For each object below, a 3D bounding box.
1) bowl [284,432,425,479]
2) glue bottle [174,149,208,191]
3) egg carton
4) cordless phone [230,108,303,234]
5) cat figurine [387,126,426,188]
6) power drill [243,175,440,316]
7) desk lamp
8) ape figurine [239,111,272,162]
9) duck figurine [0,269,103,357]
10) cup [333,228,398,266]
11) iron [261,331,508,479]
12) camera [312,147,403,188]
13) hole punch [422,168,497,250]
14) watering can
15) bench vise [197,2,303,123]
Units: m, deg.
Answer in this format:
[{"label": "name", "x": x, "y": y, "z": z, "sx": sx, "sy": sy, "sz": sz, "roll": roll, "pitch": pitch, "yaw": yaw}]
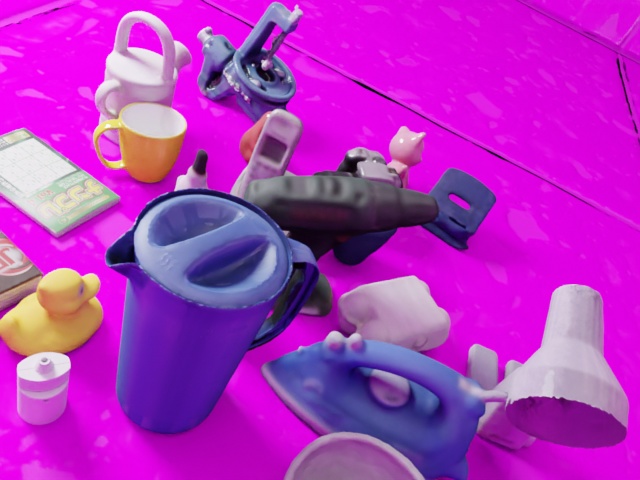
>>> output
[{"label": "bowl", "x": 0.030, "y": 0.277, "z": 0.546, "sx": 0.168, "sy": 0.074, "sz": 0.167, "roll": 15, "pitch": 42, "yaw": -14}, {"label": "glue bottle", "x": -0.160, "y": -0.042, "z": 0.700, "sx": 0.037, "sy": 0.173, "sz": 0.078, "roll": -3, "pitch": 49, "yaw": -30}, {"label": "egg carton", "x": 0.099, "y": 0.107, "z": 0.763, "sx": 0.151, "sy": 0.069, "sz": 0.107, "roll": -8, "pitch": 52, "yaw": -34}, {"label": "cordless phone", "x": -0.040, "y": -0.077, "z": 0.790, "sx": 0.147, "sy": 0.185, "sz": 0.094, "roll": 26, "pitch": 41, "yaw": -1}, {"label": "cat figurine", "x": 0.145, "y": -0.140, "z": 1.005, "sx": 0.067, "sy": 0.117, "sz": 0.128, "roll": 25, "pitch": 41, "yaw": -3}, {"label": "power drill", "x": 0.007, "y": 0.003, "z": 0.715, "sx": 0.230, "sy": 0.208, "sz": 0.075, "roll": 10, "pitch": 44, "yaw": -19}, {"label": "desk lamp", "x": 0.260, "y": 0.164, "z": 0.679, "sx": 0.118, "sy": 0.213, "sz": 0.203, "roll": 25, "pitch": 41, "yaw": -3}, {"label": "ape figurine", "x": -0.087, "y": -0.166, "z": 0.928, "sx": 0.076, "sy": 0.092, "sz": 0.078, "roll": 35, "pitch": 41, "yaw": 9}, {"label": "duck figurine", "x": -0.275, "y": 0.067, "z": 0.593, "sx": 0.105, "sy": 0.086, "sz": 0.077, "roll": -21, "pitch": 60, "yaw": -41}, {"label": "cup", "x": 0.047, "y": -0.018, "z": 0.844, "sx": 0.092, "sy": 0.095, "sz": 0.117, "roll": -23, "pitch": 61, "yaw": -42}, {"label": "iron", "x": 0.069, "y": 0.162, "z": 0.635, "sx": 0.258, "sy": 0.141, "sz": 0.119, "roll": 24, "pitch": 41, "yaw": -3}, {"label": "camera", "x": 0.052, "y": -0.090, "z": 0.917, "sx": 0.137, "sy": 0.100, "sz": 0.143, "roll": 5, "pitch": 45, "yaw": -23}, {"label": "hole punch", "x": 0.236, "y": -0.055, "z": 0.986, "sx": 0.108, "sy": 0.091, "sz": 0.101, "roll": 34, "pitch": 41, "yaw": 8}, {"label": "watering can", "x": -0.258, "y": -0.242, "z": 0.838, "sx": 0.101, "sy": 0.194, "sz": 0.173, "roll": 19, "pitch": 41, "yaw": -9}, {"label": "bench vise", "x": -0.120, "y": -0.311, "z": 0.962, "sx": 0.207, "sy": 0.219, "sz": 0.121, "roll": 24, "pitch": 41, "yaw": -3}]
